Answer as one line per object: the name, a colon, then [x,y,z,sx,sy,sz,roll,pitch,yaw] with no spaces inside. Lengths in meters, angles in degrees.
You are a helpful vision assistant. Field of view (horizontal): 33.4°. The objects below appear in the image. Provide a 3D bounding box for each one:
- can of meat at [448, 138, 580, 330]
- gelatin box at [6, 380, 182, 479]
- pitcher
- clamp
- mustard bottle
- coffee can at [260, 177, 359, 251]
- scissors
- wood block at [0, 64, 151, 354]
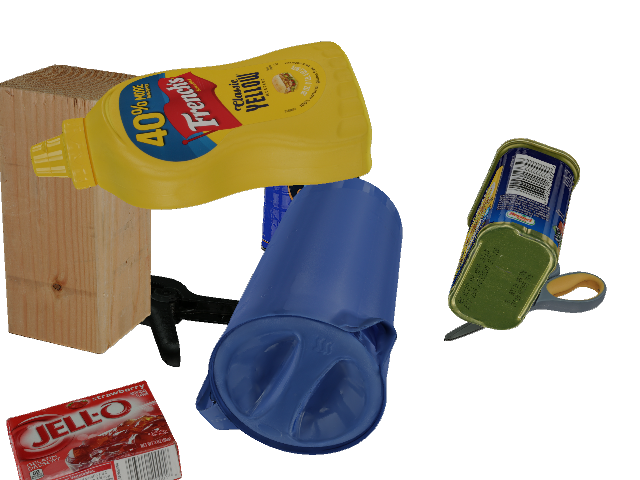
can of meat: [0.126,-0.001,0.705,0.057,0.083,0.102,21,-42,3]
gelatin box: [-0.135,0.122,0.630,0.089,0.030,0.073,-13,27,-18]
pitcher: [-0.007,0.052,0.878,0.149,0.145,0.242,10,33,5]
clamp: [-0.164,0.074,1.117,0.210,0.036,0.164,17,21,29]
mustard bottle: [-0.072,-0.063,0.624,0.191,0.096,0.058,-11,-40,-7]
coffee can: [-0.009,-0.058,1.143,0.103,0.140,0.103,4,12,-1]
scissors: [0.166,0.045,0.947,0.201,0.016,0.096,-7,36,-30]
wood block: [-0.194,-0.027,0.854,0.091,0.206,0.090,11,23,16]
